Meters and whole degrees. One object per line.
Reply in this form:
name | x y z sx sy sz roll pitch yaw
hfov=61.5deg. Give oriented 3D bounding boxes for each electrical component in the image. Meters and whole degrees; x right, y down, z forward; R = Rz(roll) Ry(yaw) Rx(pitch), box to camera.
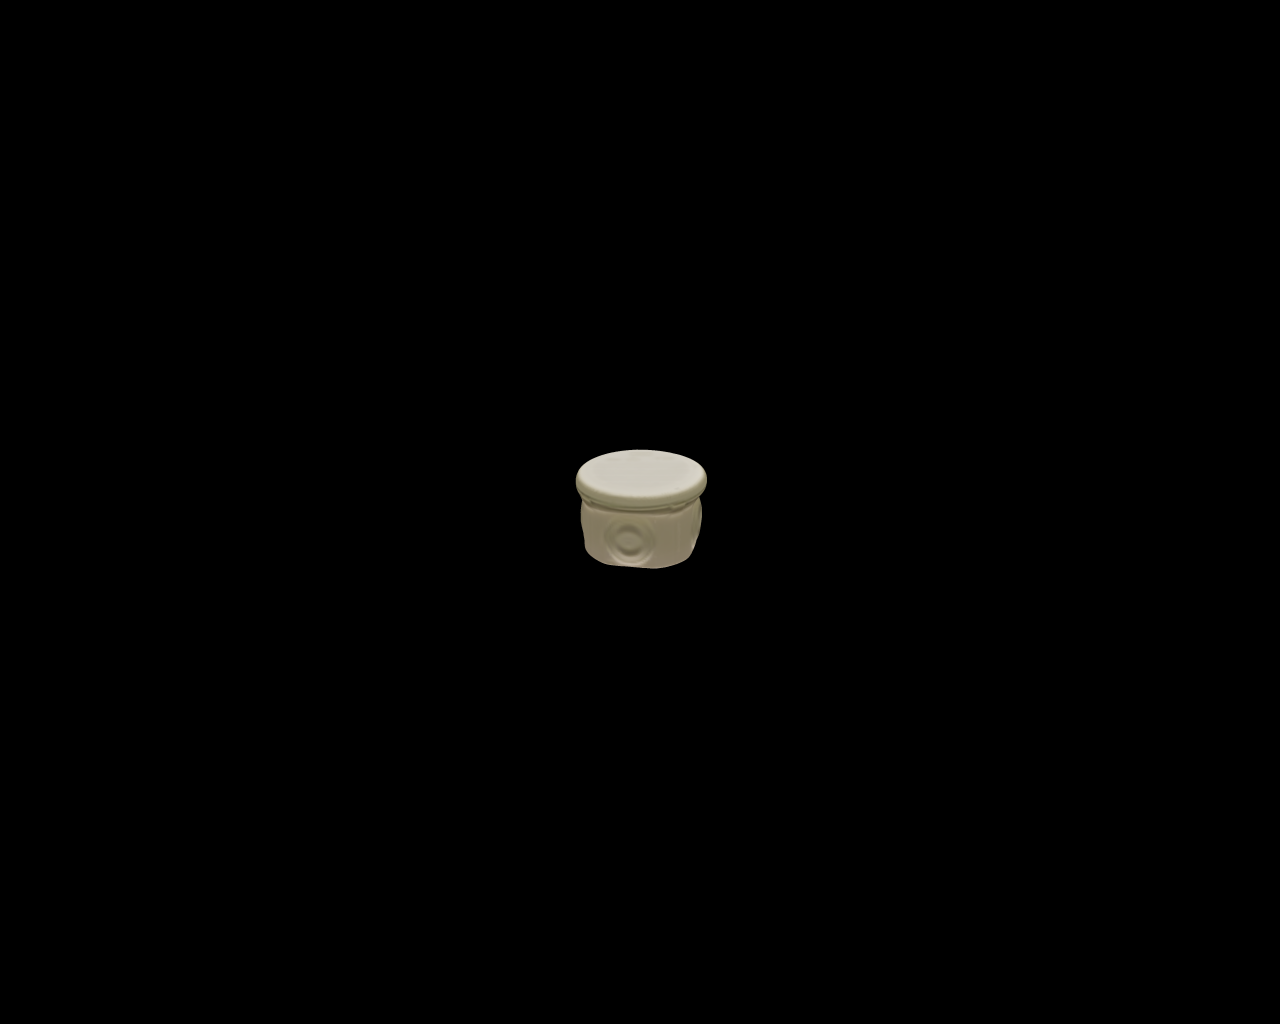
electrical component | 0.001 -0.003 0.650 0.080 0.050 0.080 0 24 0
